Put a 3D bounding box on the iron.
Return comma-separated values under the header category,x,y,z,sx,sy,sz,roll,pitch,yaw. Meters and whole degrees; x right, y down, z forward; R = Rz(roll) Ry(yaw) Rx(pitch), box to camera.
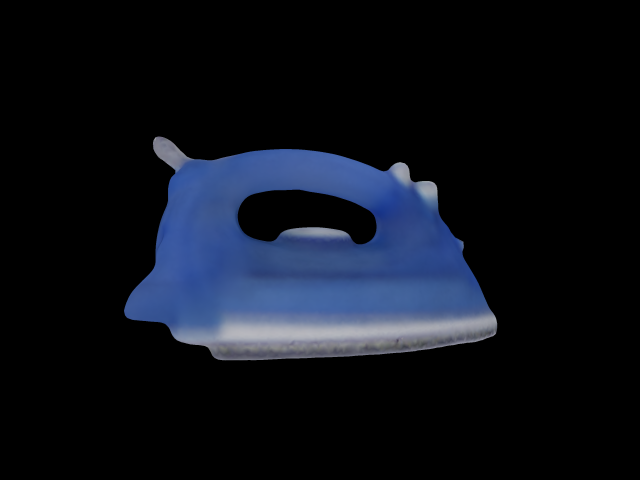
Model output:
category,x,y,z,sx,sy,sz,roll,pitch,yaw
iron,0.004,0.001,0.400,0.258,0.141,0.118,-1,4,-11
